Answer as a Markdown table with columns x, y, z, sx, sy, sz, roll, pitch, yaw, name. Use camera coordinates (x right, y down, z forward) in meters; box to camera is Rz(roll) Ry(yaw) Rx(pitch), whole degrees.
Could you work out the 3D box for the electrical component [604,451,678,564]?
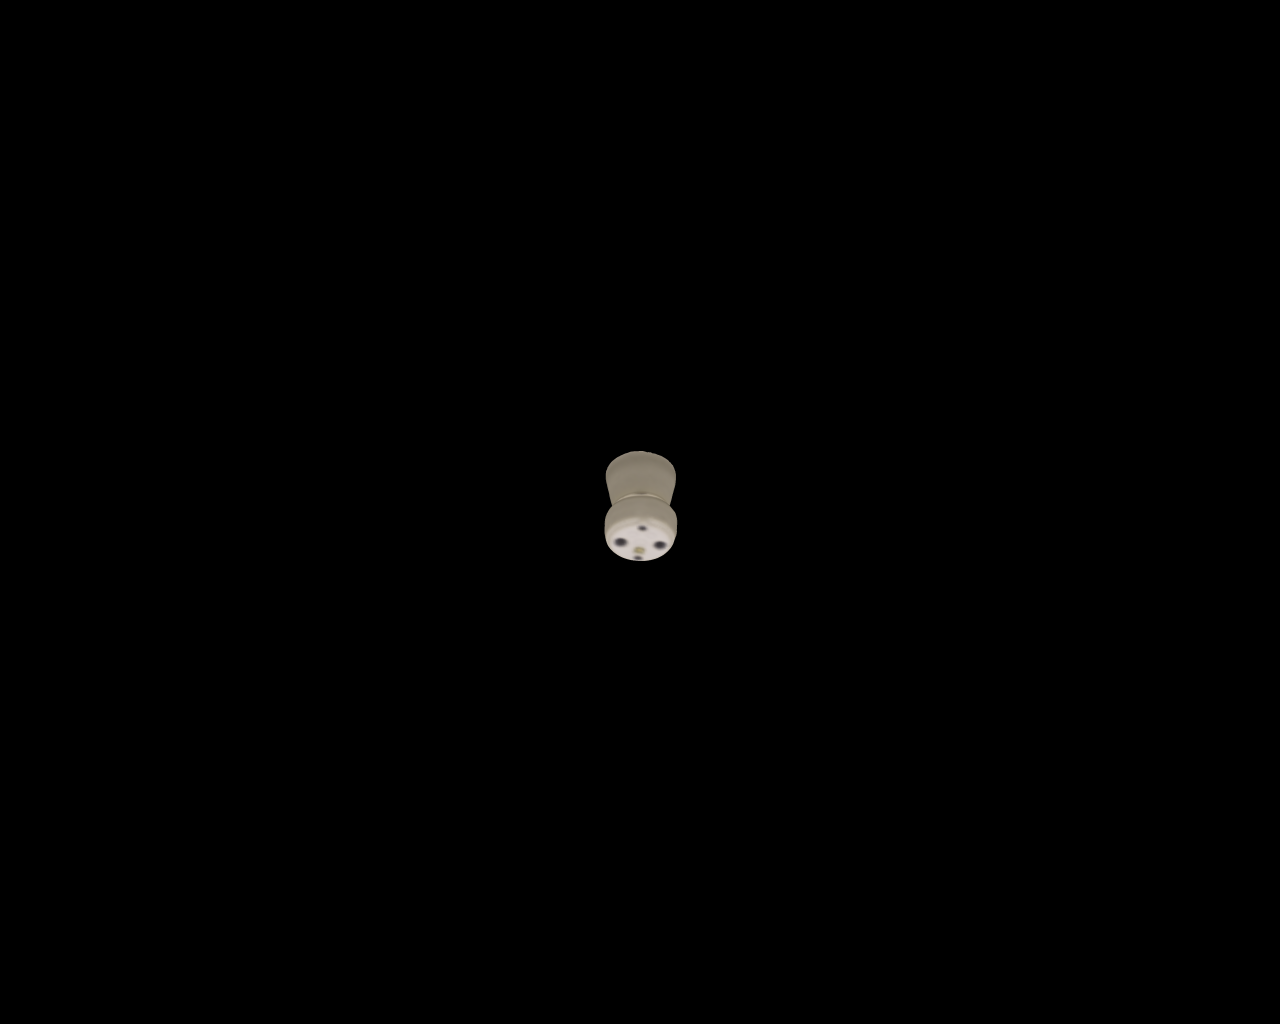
| x | y | z | sx | sy | sz | roll | pitch | yaw | name |
| --- | --- | --- | --- | --- | --- | --- | --- | --- | --- |
| 0.001 | -0.003 | 0.650 | 0.045 | 0.055 | 0.044 | 0 | -39 | 0 | electrical component |
